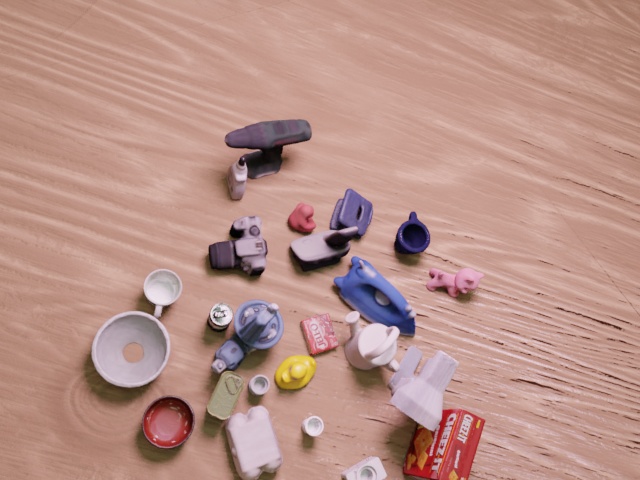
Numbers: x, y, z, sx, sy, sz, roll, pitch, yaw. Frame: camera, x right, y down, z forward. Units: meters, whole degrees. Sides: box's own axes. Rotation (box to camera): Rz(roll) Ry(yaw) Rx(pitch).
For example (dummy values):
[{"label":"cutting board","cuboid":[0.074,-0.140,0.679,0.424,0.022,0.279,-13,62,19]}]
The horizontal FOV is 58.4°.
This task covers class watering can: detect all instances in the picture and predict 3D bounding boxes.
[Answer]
[{"label":"watering can","cuboid":[0.127,0.248,1.372,0.173,0.194,0.101,26,68,-5]}]

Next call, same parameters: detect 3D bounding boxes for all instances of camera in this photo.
[{"label":"camera","cuboid":[-0.204,0.016,1.408,0.137,0.100,0.143,-7,75,-17]}]

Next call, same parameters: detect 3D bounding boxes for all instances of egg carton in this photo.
[{"label":"egg carton","cuboid":[-0.151,0.461,1.297,0.107,0.069,0.150,-17,78,-19]}]

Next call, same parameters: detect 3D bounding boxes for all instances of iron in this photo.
[{"label":"iron","cuboid":[0.166,0.145,1.444,0.258,0.141,0.119,40,67,0]}]

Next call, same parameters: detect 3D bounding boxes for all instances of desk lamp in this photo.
[{"label":"desk lamp","cuboid":[0.241,0.346,1.361,0.118,0.213,0.203,34,67,-2]}]

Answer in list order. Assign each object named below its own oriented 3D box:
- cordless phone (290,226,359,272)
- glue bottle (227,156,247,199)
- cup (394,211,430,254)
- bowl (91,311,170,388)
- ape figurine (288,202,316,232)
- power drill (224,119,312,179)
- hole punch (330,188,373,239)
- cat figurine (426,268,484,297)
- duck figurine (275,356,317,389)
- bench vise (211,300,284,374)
[{"label":"cordless phone","cuboid":[0.013,0.005,1.424,0.148,0.185,0.094,-19,78,-19]},{"label":"glue bottle","cuboid":[-0.202,-0.166,1.428,0.037,0.173,0.078,-8,75,-17]},{"label":"cup","cuboid":[0.237,-0.011,1.538,0.092,0.095,0.118,6,71,-13]},{"label":"bowl","cuboid":[-0.422,0.249,1.289,0.168,0.074,0.167,5,72,-14]},{"label":"ape figurine","cuboid":[-0.041,-0.064,1.482,0.076,0.092,0.078,-5,74,-16]},{"label":"power drill","cuboid":[-0.139,-0.235,1.447,0.230,0.208,0.075,-19,78,-20]},{"label":"hole punch","cuboid":[0.091,-0.071,1.520,0.101,0.091,0.109,20,69,-8]},{"label":"cat figurine","cuboid":[0.365,0.105,1.523,0.128,0.117,0.067,15,70,-10]},{"label":"duck figurine","cuboid":[-0.052,0.312,1.362,0.105,0.086,0.077,-22,80,-20]},{"label":"bench vise","cuboid":[-0.151,0.220,1.293,0.121,0.219,0.207,27,68,-5]}]
